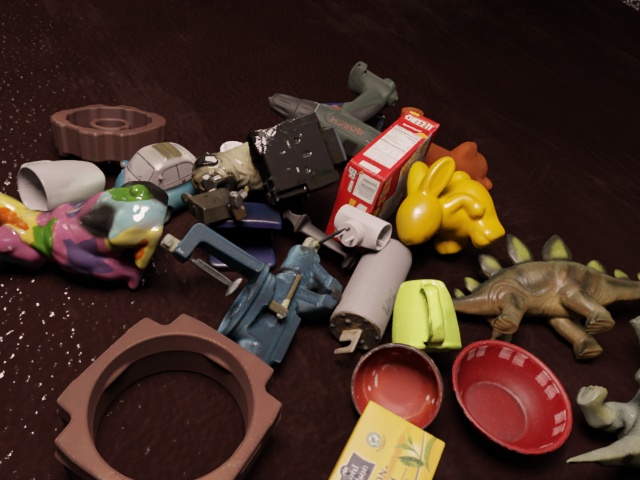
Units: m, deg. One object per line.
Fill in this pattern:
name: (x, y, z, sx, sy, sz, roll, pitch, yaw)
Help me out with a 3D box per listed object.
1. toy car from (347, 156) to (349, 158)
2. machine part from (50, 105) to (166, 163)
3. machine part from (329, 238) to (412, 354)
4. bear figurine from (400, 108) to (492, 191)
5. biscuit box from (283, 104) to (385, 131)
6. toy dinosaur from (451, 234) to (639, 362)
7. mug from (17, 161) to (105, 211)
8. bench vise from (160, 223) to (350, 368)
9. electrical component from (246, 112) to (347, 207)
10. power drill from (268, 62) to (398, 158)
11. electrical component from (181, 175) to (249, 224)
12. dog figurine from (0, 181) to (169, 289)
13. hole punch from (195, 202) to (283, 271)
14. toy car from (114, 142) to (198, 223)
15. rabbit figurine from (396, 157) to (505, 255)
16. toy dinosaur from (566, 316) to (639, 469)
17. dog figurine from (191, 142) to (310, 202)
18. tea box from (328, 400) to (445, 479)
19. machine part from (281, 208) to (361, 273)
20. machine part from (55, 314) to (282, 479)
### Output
toy car: (-0.036, -0.178, 1.022, 0.202, 0.056, 0.074, -7, 48, -22)
machine part: (-0.352, -0.180, 0.905, 0.179, 0.056, 0.179, 5, 28, -3)
machine part: (0.078, 0.074, 0.786, 0.079, 0.079, 0.243, 24, 43, 8)
bear figurine: (0.246, -0.168, 1.045, 0.196, 0.131, 0.120, 7, 43, -1)
biscuit box: (0.027, -0.239, 1.097, 0.203, 0.062, 0.059, -7, 47, -22)
toy dinosaur: (0.378, 0.081, 0.847, 0.471, 0.105, 0.199, 4, 45, -11)
mug: (-0.393, -0.086, 0.818, 0.110, 0.080, 0.107, 33, 32, 26)
bench vise: (-0.092, 0.048, 0.717, 0.240, 0.129, 0.223, 34, 65, -9)
electrical component: (-0.031, -0.125, 0.809, 0.134, 0.058, 0.114, -22, 94, -18)
power drill: (0.045, -0.255, 1.019, 0.232, 0.086, 0.207, 32, 48, 6)
electrical component: (-0.145, -0.059, 0.761, 0.078, 0.045, 0.102, -13, 31, -29)
dog figurine: (-0.327, -0.019, 0.700, 0.219, 0.191, 0.108, 14, 48, -24)
hole punch: (-0.119, -0.023, 0.823, 0.142, 0.092, 0.116, -2, 43, -13)
toy car: (-0.247, -0.101, 0.852, 0.162, 0.102, 0.109, -29, 60, -34)
rabbit figurine: (0.191, -0.047, 0.845, 0.173, 0.162, 0.122, -14, 9, -32)
toy dinosaur: (0.475, 0.227, 0.721, 0.405, 0.131, 0.192, -34, 87, -24)
dog figurine: (-0.117, -0.113, 0.896, 0.191, 0.172, 0.121, -11, 78, -11)
tea box: (0.054, 0.273, 0.572, 0.098, 0.068, 0.169, 27, 54, 10)
machine part: (-0.002, -0.003, 0.843, 0.139, 0.084, 0.039, 35, 79, 10)
machine part: (-0.161, 0.196, 0.590, 0.202, 0.087, 0.201, 29, 46, 11)
